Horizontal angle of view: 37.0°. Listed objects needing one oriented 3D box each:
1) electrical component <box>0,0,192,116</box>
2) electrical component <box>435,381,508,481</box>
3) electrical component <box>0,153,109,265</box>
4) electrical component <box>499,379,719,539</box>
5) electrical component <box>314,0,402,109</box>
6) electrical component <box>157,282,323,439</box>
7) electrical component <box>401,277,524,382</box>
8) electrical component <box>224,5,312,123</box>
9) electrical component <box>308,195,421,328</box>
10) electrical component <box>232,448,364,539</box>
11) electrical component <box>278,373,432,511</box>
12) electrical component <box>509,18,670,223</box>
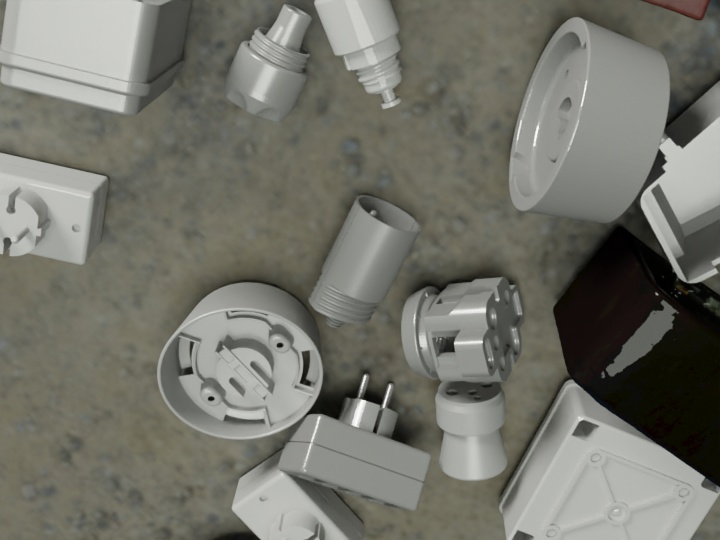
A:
[{"bbox_3d":[-0.139,-0.127,0.577,0.078,0.113,0.057,13,109,-3],"label":"electrical component"},{"bbox_3d":[0.072,0.101,0.693,0.045,0.045,0.055,-4,111,4],"label":"electrical component"},{"bbox_3d":[-0.201,-0.032,0.636,0.083,0.075,0.047,12,111,-2],"label":"electrical component"},{"bbox_3d":[0.162,0.142,0.699,0.109,0.056,0.108,22,111,-6],"label":"electrical component"},{"bbox_3d":[0.004,-0.129,0.608,0.040,0.040,0.078,-19,109,10],"label":"electrical component"},{"bbox_3d":[-0.072,0.058,0.672,0.099,0.064,0.099,1,111,2],"label":"electrical component"},{"bbox_3d":[0.061,0.037,0.656,0.057,0.078,0.058,-5,113,27],"label":"electrical component"},{"bbox_3d":[-0.048,-0.119,0.613,0.043,0.043,0.062,26,109,-7],"label":"electrical component"},{"bbox_3d":[0.000,0.000,0.658,0.043,0.043,0.081,24,111,-7],"label":"electrical component"},{"bbox_3d":[-0.042,0.174,0.711,0.047,0.075,0.083,-36,106,15],"label":"electrical component"},{"bbox_3d":[0.002,0.106,0.695,0.083,0.047,0.075,23,74,-20],"label":"electrical component"},{"bbox_3d":[0.130,-0.077,0.590,0.060,0.108,0.108,14,112,-9],"label":"electrical component"}]
